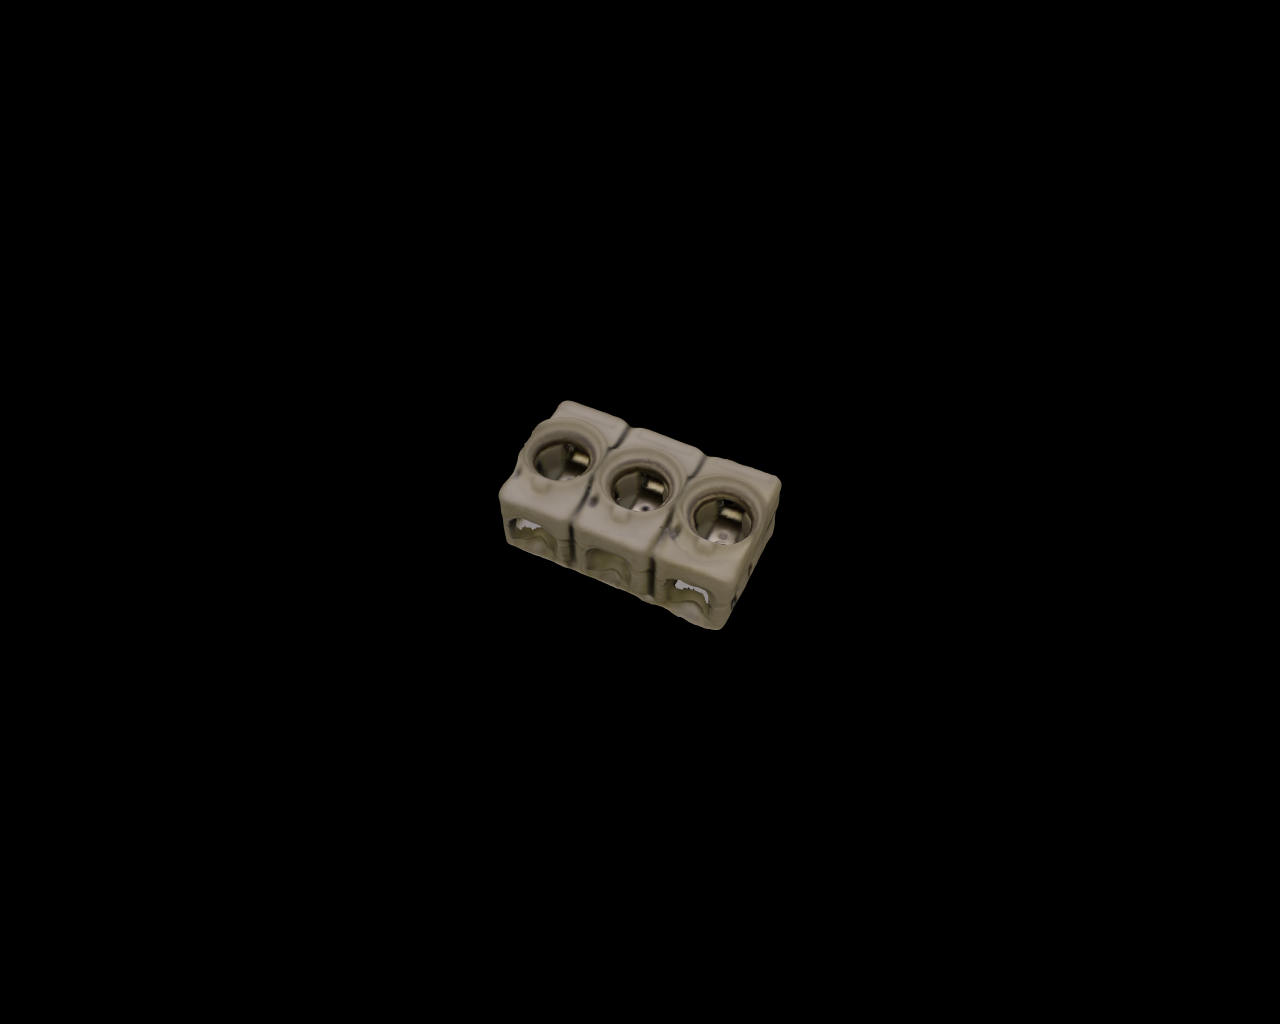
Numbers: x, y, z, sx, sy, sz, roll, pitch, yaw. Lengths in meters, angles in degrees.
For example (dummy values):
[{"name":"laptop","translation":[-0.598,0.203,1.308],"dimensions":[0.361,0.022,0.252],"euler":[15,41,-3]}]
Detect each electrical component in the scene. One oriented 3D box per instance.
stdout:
[{"name":"electrical component","translation":[0.001,-0.003,0.650],"dimensions":[0.150,0.090,0.061],"euler":[21,-34,15]}]
